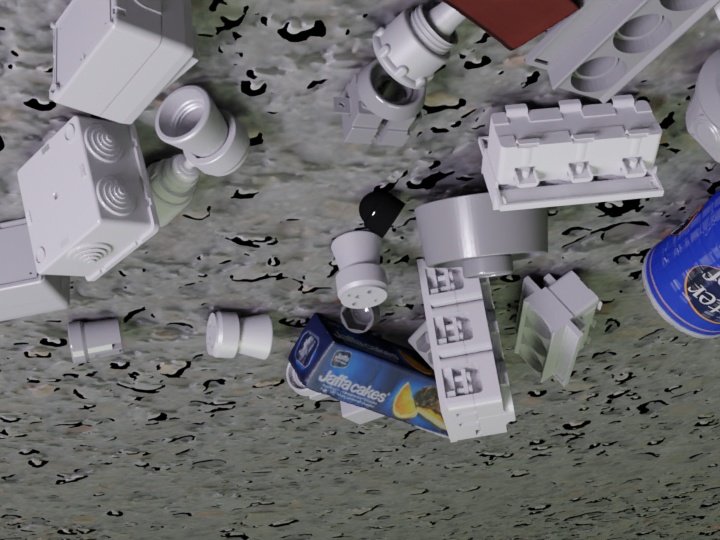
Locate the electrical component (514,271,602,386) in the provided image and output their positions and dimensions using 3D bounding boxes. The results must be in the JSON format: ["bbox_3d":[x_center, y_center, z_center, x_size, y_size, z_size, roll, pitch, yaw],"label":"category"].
[{"bbox_3d":[0.196,0.056,1.073,0.063,0.078,0.121,-34,155,-14],"label":"electrical component"}]

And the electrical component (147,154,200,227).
[{"bbox_3d":[-0.142,-0.063,0.797,0.040,0.040,0.078,14,145,-35],"label":"electrical component"}]

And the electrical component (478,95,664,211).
[{"bbox_3d":[0.157,-0.087,0.798,0.121,0.078,0.063,-6,136,-5],"label":"electrical component"}]

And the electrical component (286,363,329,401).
[{"bbox_3d":[-0.046,0.111,1.141,0.066,0.048,0.055,-23,156,25],"label":"electrical component"}]

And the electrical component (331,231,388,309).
[{"bbox_3d":[0.000,0.000,0.935,0.045,0.055,0.045,-6,152,-3],"label":"electrical component"}]

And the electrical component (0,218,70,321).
[{"bbox_3d":[-0.284,0.003,0.860,0.096,0.061,0.061,-11,152,6],"label":"electrical component"}]

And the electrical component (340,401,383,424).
[{"bbox_3d":[0.011,0.128,1.183,0.083,0.047,0.076,-23,149,25],"label":"electrical component"}]

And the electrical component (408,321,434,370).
[{"bbox_3d":[0.107,0.073,1.089,0.076,0.083,0.047,-37,170,-36],"label":"electrical component"}]

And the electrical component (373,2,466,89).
[{"bbox_3d":[0.042,-0.149,0.684,0.048,0.048,0.062,20,134,-41],"label":"electrical component"}]

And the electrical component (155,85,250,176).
[{"bbox_3d":[-0.108,-0.095,0.743,0.045,0.045,0.055,-19,150,20],"label":"electrical component"}]

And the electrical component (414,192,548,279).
[{"bbox_3d":[0.101,-0.025,0.869,0.108,0.060,0.108,-6,176,0],"label":"electrical component"}]

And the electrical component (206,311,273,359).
[{"bbox_3d":[-0.116,0.063,1.032,0.055,0.045,0.045,4,149,-21],"label":"electrical component"}]

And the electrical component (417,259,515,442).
[{"bbox_3d":[0.098,0.069,0.988,0.062,0.150,0.089,-10,152,6],"label":"electrical component"}]

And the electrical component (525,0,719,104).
[{"bbox_3d":[0.167,-0.167,0.662,0.079,0.063,0.121,9,147,-29],"label":"electrical component"}]

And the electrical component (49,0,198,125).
[{"bbox_3d":[-0.143,-0.133,0.645,0.061,0.061,0.096,15,144,-36],"label":"electrical component"}]

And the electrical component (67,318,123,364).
[{"bbox_3d":[-0.248,0.065,1.009,0.046,0.040,0.040,-9,152,-12],"label":"electrical component"}]

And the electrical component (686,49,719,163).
[{"bbox_3d":[0.276,-0.117,0.767,0.080,0.080,0.051,-6,157,-3],"label":"electrical component"}]

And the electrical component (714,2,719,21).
[{"bbox_3d":[0.264,-0.172,0.688,0.059,0.053,0.095,-23,148,26],"label":"electrical component"}]

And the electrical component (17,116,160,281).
[{"bbox_3d":[-0.192,-0.050,0.750,0.048,0.099,0.100,4,152,-47],"label":"electrical component"}]

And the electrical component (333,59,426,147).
[{"bbox_3d":[0.016,-0.115,0.738,0.066,0.048,0.055,2,158,-18],"label":"electrical component"}]
